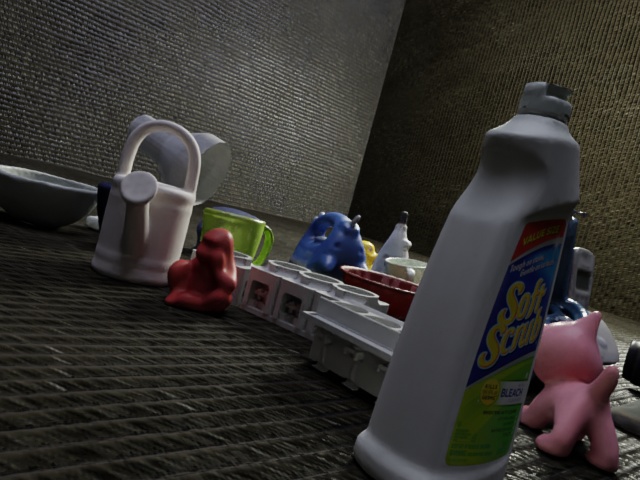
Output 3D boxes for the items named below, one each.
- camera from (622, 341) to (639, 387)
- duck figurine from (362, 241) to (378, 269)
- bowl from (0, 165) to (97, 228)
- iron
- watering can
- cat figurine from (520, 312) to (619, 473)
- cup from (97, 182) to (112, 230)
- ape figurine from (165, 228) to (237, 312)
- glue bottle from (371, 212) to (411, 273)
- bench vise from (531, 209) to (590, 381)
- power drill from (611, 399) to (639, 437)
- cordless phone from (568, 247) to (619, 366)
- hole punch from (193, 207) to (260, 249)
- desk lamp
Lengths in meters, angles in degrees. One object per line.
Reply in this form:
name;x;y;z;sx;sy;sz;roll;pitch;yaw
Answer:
camera;0.523;0.186;0.830;0.136;0.101;0.144;18;5;33
duck figurine;0.092;0.043;1.326;0.104;0.086;0.078;16;4;14
bowl;-0.432;-0.062;0.892;0.167;0.075;0.167;15;4;-1
iron;0.011;0.004;1.155;0.119;0.141;0.257;13;4;-25
watering can;-0.201;-0.048;0.690;0.101;0.194;0.172;13;4;-28
cat figurine;0.222;0.118;0.503;0.067;0.118;0.128;15;4;0
cup;-0.287;-0.031;0.858;0.091;0.095;0.118;16;4;9
ape figurine;-0.120;0.031;0.626;0.077;0.092;0.076;18;5;33
glue bottle;0.162;0.023;1.233;0.078;0.173;0.037;17;4;24
bench vise;0.274;0.064;0.725;0.121;0.220;0.208;16;4;11
power drill;0.380;0.107;0.611;0.230;0.208;0.075;11;5;-45
cordless phone;0.443;0.112;0.950;0.148;0.185;0.093;13;5;-31
hole punch;-0.168;-0.011;1.058;0.108;0.091;0.101;15;4;0
desk lamp;-0.272;-0.097;0.978;0.202;0.213;0.118;16;4;16
